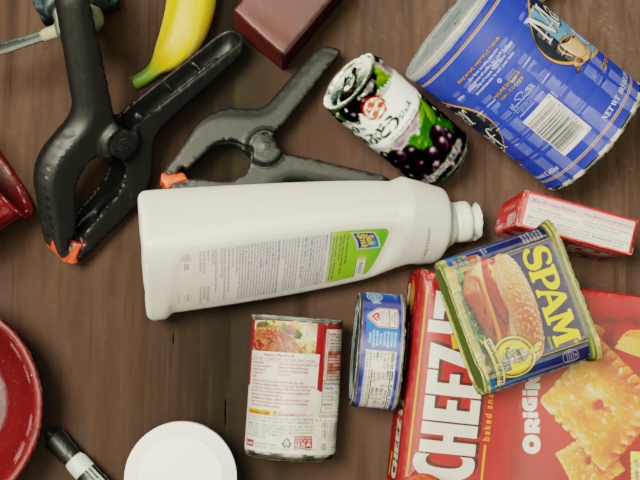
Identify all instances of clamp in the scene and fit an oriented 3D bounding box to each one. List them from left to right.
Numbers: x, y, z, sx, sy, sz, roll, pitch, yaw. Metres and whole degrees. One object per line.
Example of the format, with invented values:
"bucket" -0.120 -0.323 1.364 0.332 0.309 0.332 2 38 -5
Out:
"clamp" -0.157 -0.083 0.766 0.036 0.164 0.210 37 101 38
"clamp" -0.034 -0.061 0.813 0.171 0.039 0.120 -29 83 -7

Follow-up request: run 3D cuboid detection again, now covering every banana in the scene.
"banana" -0.114 -0.216 0.821 0.069 0.037 0.198 -1 86 -4

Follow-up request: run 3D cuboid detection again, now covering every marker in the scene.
"marker" -0.160 0.185 0.787 0.121 0.020 0.020 44 84 10

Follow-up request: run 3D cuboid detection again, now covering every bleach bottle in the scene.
"bleach bottle" -0.005 0.001 0.788 0.250 0.103 0.068 -5 53 -10

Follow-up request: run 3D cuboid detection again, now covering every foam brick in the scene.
"foam brick" -0.023 -0.179 0.815 0.051 0.053 0.078 39 83 0

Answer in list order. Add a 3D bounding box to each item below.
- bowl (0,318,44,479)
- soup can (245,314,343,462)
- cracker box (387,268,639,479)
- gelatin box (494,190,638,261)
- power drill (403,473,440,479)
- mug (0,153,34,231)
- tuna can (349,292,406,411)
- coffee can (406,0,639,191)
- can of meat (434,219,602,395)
"bowl" -0.278 0.121 0.776 0.162 0.055 0.162 0 85 -3
"soup can" -0.019 0.107 0.784 0.068 0.068 0.102 4 86 -3
"cracker box" 0.166 0.114 0.792 0.213 0.072 0.164 7 85 -2
"gelatin box" 0.183 -0.009 0.801 0.089 0.073 0.030 14 85 -2
"power drill" 0.046 0.269 0.761 0.187 0.057 0.184 -32 118 1
"mug" -0.265 -0.026 0.763 0.081 0.117 0.093 -34 122 0
"tuna can" 0.041 0.081 0.781 0.033 0.086 0.086 5 85 -1
"coffee can" 0.149 -0.118 0.784 0.140 0.103 0.103 37 84 -8
"can of meat" 0.133 0.048 0.733 0.084 0.057 0.102 -19 82 -2
